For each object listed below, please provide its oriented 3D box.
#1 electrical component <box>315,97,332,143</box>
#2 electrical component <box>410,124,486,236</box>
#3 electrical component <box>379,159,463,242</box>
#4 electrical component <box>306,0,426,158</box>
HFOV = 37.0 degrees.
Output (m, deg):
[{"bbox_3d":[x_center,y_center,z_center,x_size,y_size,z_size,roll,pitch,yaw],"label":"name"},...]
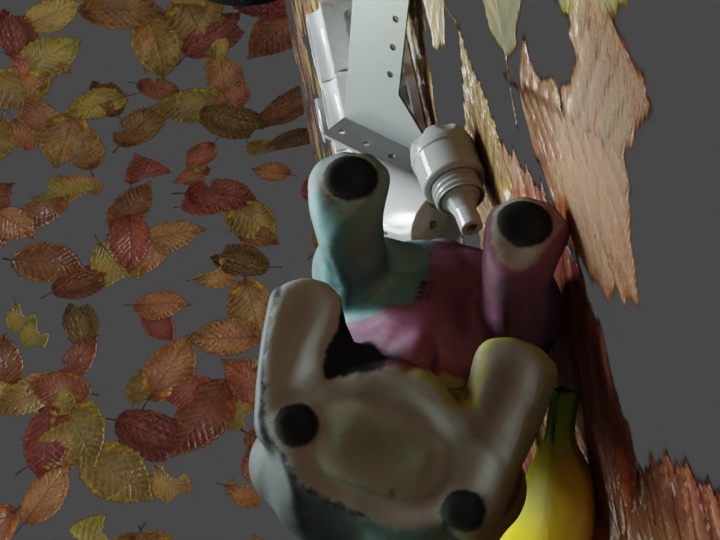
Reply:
[{"bbox_3d":[-0.007,-0.139,0.962,0.108,0.060,0.108,167,90,-87],"label":"electrical component"},{"bbox_3d":[0.048,-0.044,0.549,0.035,0.035,0.061,82,173,-54],"label":"electrical component"},{"bbox_3d":[0.035,-0.032,0.665,0.079,0.043,0.077,32,178,-44],"label":"electrical component"},{"bbox_3d":[0.007,-0.115,0.774,0.089,0.062,0.150,171,87,-87],"label":"electrical component"}]
